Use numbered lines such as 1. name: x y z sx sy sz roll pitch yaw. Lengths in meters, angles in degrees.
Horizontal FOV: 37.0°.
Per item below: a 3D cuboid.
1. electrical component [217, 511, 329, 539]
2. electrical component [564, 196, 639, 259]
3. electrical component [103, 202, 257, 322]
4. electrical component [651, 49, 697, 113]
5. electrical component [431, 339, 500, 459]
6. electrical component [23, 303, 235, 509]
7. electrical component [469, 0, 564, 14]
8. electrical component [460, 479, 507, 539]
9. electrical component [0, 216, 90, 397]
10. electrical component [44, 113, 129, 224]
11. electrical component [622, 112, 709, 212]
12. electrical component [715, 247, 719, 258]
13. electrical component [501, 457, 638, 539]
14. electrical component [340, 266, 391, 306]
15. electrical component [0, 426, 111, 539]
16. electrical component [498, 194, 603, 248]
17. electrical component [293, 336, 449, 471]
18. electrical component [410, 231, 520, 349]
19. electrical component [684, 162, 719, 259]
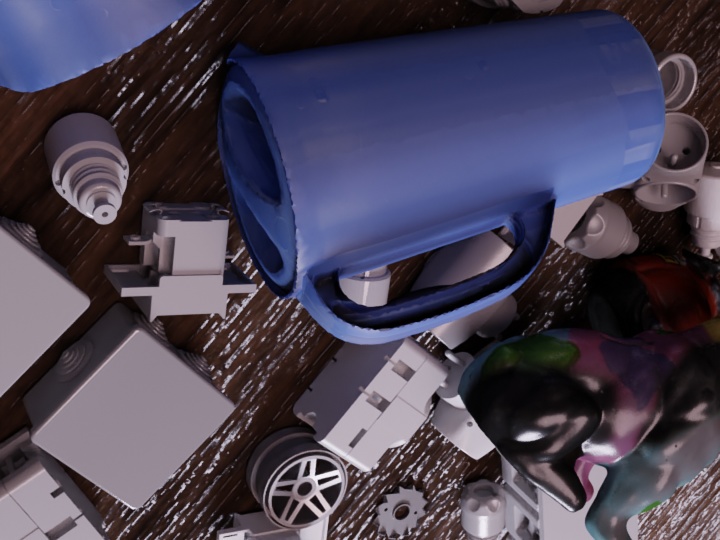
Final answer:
1. electrical component: -0.055 0.196 0.732 0.081 0.064 0.042 -5 115 -26
2. electrical component: 0.172 -0.028 0.765 0.062 0.043 0.043 20 101 -34
3. electrical component: -0.104 -0.007 0.629 0.081 0.042 0.063 -1 110 -28
4. electrical component: 0.199 -0.131 0.731 0.040 0.046 0.040 -11 116 -23
5. electrical component: 0.080 0.084 0.765 0.079 0.043 0.077 38 91 -34
6. electrical component: -0.140 0.080 0.644 0.099 0.048 0.099 -46 125 -3
7. electrical component: 0.095 -0.195 0.645 0.080 0.051 0.080 -11 116 -23
8. electrical component: 0.095 0.194 0.828 0.035 0.035 0.061 -15 120 -22
9. electrical component: -0.211 0.014 0.577 0.099 0.048 0.099 -46 124 -3
10. electrical component: -0.143 -0.051 0.571 0.040 0.078 0.040 -14 132 -16
11. electrical component: 0.194 -0.074 0.745 0.079 0.077 0.044 4 74 9
12. electrical component: 0.320 -0.016 0.848 0.077 0.044 0.079 -17 118 -21
13. electrical component: 0.163 0.182 0.842 0.089 0.062 0.150 -18 119 -21
14. electrical component: 0.000 0.000 0.688 0.040 0.040 0.078 -3 113 -27
15. electrical component: -0.196 0.149 0.644 0.056 0.050 0.089 -34 123 -11
16. electrical component: 0.121 -0.055 0.727 0.064 0.042 0.081 34 93 -31
17. electrical component: 0.010 0.083 0.724 0.056 0.050 0.089 39 91 -34
18. electrical component: 0.081 0.020 0.737 0.077 0.044 0.079 -49 125 0
19. electrical component: 0.264 -0.045 0.807 0.040 0.040 0.078 -11 116 -23
